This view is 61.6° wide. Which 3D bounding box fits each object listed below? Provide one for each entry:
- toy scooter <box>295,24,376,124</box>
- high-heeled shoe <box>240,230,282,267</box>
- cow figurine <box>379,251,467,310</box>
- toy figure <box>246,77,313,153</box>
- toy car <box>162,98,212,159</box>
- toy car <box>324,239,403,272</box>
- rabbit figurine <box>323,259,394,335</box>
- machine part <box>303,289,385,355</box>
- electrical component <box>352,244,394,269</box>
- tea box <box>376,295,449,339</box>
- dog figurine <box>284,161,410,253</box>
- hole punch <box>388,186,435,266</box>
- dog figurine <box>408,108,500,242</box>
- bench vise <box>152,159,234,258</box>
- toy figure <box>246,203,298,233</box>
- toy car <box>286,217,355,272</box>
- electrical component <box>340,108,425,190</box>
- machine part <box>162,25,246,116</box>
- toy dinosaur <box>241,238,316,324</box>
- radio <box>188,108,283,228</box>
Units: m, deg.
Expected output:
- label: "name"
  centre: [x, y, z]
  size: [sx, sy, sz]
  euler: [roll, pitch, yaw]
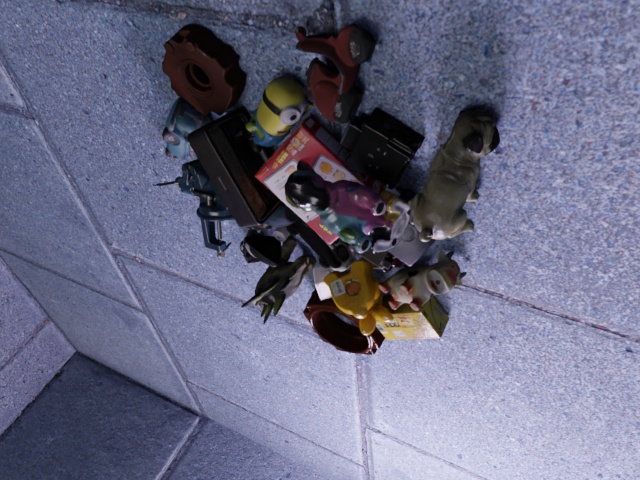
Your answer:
- label: "toy scooter"
  centre: [0.013, -0.288, 0.904]
  size: [0.135, 0.075, 0.183]
  euler: [27, 142, 10]
- label: "high-heeled shoe"
  centre: [-0.153, 0.047, 1.355]
  size: [0.249, 0.086, 0.145]
  euler: [-124, 32, -55]
- label: "cow figurine"
  centre: [0.226, 0.089, 1.155]
  size: [0.085, 0.127, 0.195]
  euler: [55, 158, -7]
- label: "toy figure"
  centre: [-0.090, -0.239, 1.041]
  size: [0.089, 0.082, 0.180]
  euler: [40, 147, -12]
- label: "toy car"
  centre: [-0.285, -0.234, 1.189]
  size: [0.103, 0.109, 0.161]
  euler: [17, 154, -5]
- label: "toy car"
  centre: [0.098, -0.003, 1.192]
  size: [0.202, 0.053, 0.089]
  euler: [26, 124, 9]
- label: "rabbit figurine"
  centre: [0.111, 0.133, 1.272]
  size: [0.162, 0.122, 0.173]
  euler: [59, -169, 20]
- label: "machine part"
  centre: [0.070, 0.217, 1.450]
  size: [0.202, 0.087, 0.200]
  euler: [0, 133, 41]
- label: "electrical component"
  centre: [0.114, 0.019, 1.141]
  size: [0.102, 0.078, 0.045]
  euler: [27, -172, 6]
- label: "tea box"
  centre: [0.214, 0.186, 1.309]
  size: [0.170, 0.068, 0.098]
  euler: [-11, 126, 45]
- label: "dog figurine"
  centre: [0.038, -0.070, 0.999]
  size: [0.219, 0.191, 0.108]
  euler: [31, 109, 32]
- label: "hole punch"
  centre: [0.178, -0.024, 1.075]
  size: [0.142, 0.092, 0.115]
  euler: [38, 141, 1]
- label: "dog figurine"
  centre: [0.217, -0.103, 0.882]
  size: [0.121, 0.172, 0.190]
  euler: [14, 149, 9]
- label: "bench vise"
  centre: [-0.269, -0.071, 1.311]
  size: [0.224, 0.129, 0.240]
  euler: [10, 117, 21]
- label: "toy figure"
  centre: [-0.117, -0.051, 1.245]
  size: [0.155, 0.058, 0.064]
  euler: [-7, 118, 43]
- label: "toy car"
  centre: [-0.003, -0.004, 1.270]
  size: [0.201, 0.056, 0.073]
  euler: [47, 140, -12]
- label: "electrical component"
  centre: [0.106, -0.170, 0.983]
  size: [0.134, 0.058, 0.114]
  euler: [31, 143, 4]
- label: "machine part"
  centre: [-0.233, -0.330, 1.069]
  size: [0.180, 0.056, 0.179]
  euler: [22, 145, 17]
- label: "toy dinosaur"
  centre: [-0.097, 0.102, 1.351]
  size: [0.105, 0.198, 0.471]
  euler: [33, 147, -3]
- label: "radio"
  centre: [-0.165, -0.153, 1.136]
  size: [0.073, 0.131, 0.229]
  euler: [-7, 119, 43]
